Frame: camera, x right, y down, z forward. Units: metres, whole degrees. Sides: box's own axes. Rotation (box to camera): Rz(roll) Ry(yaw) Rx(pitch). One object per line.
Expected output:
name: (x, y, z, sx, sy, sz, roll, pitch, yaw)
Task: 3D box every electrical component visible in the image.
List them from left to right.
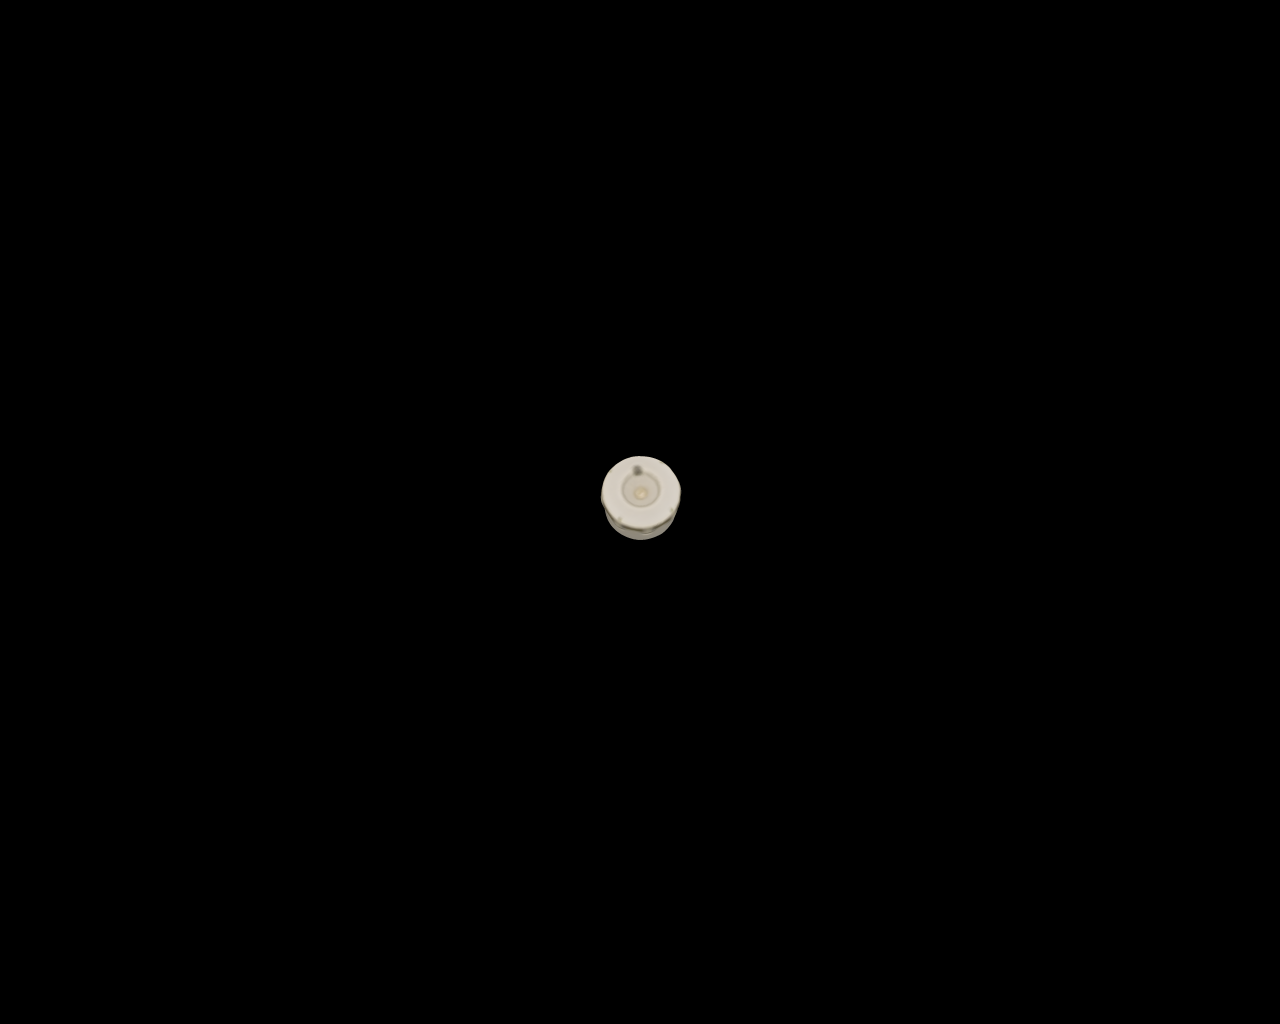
electrical component: (0.001, -0.003, 0.650, 0.048, 0.048, 0.062, 0, -21, 0)
